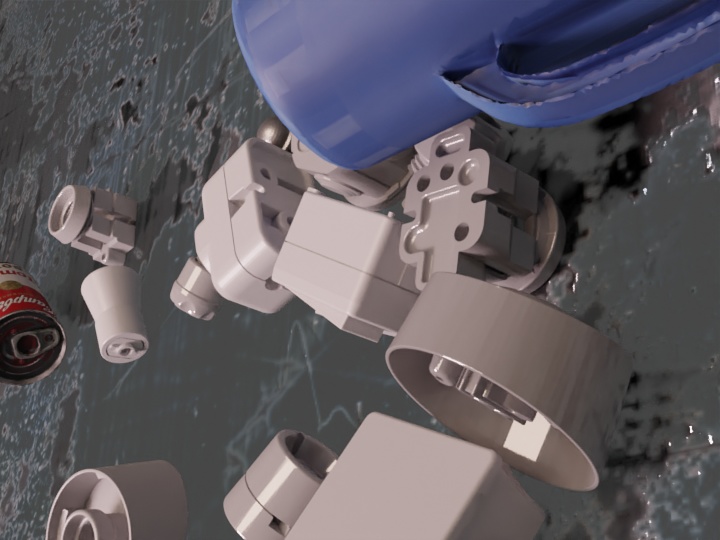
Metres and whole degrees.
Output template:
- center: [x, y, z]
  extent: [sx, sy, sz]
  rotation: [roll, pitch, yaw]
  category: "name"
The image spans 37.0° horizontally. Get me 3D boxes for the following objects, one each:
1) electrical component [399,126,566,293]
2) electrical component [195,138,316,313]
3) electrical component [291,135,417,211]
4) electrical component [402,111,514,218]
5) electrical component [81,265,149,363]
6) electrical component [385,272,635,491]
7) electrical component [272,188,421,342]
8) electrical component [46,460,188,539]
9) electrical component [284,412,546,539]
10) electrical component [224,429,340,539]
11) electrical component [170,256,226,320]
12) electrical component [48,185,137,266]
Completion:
- center: [0.059, -0.020, 0.504]
  extent: [0.058, 0.057, 0.078]
  rotation: [-15, 61, 47]
  category: "electrical component"
- center: [-0.062, -0.025, 0.659]
  extent: [0.059, 0.054, 0.095]
  rotation: [-41, 44, 31]
  category: "electrical component"
- center: [0.003, -0.078, 0.608]
  extent: [0.080, 0.051, 0.080]
  rotation: [-27, 52, 41]
  category: "electrical component"
- center: [0.046, -0.053, 0.550]
  extent: [0.062, 0.043, 0.043]
  rotation: [-54, 38, 19]
  category: "electrical component"
- center: [-0.176, 0.034, 0.782]
  extent: [0.044, 0.044, 0.065]
  rotation: [-46, 47, 26]
  category: "electrical component"
- center: [0.060, 0.044, 0.439]
  extent: [0.099, 0.099, 0.064]
  rotation: [14, 77, 53]
  category: "electrical component"
- center: [0.000, 0.000, 0.563]
  extent: [0.096, 0.062, 0.061]
  rotation: [21, 89, 53]
  category: "electrical component"
- center: [-0.152, 0.170, 0.682]
  extent: [0.099, 0.064, 0.099]
  rotation: [-9, 76, 40]
  category: "electrical component"
- center: [0.021, 0.118, 0.467]
  extent: [0.100, 0.048, 0.099]
  rotation: [9, 58, 54]
  category: "electrical component"
- center: [-0.034, 0.115, 0.553]
  extent: [0.047, 0.055, 0.055]
  rotation: [-55, 38, 11]
  category: "electrical component"
- center: [-0.097, 0.000, 0.707]
  extent: [0.061, 0.035, 0.035]
  rotation: [-60, 37, 5]
  category: "electrical component"
- center: [-0.211, -0.038, 0.850]
  extent: [0.048, 0.055, 0.066]
  rotation: [-30, 50, 39]
  category: "electrical component"
